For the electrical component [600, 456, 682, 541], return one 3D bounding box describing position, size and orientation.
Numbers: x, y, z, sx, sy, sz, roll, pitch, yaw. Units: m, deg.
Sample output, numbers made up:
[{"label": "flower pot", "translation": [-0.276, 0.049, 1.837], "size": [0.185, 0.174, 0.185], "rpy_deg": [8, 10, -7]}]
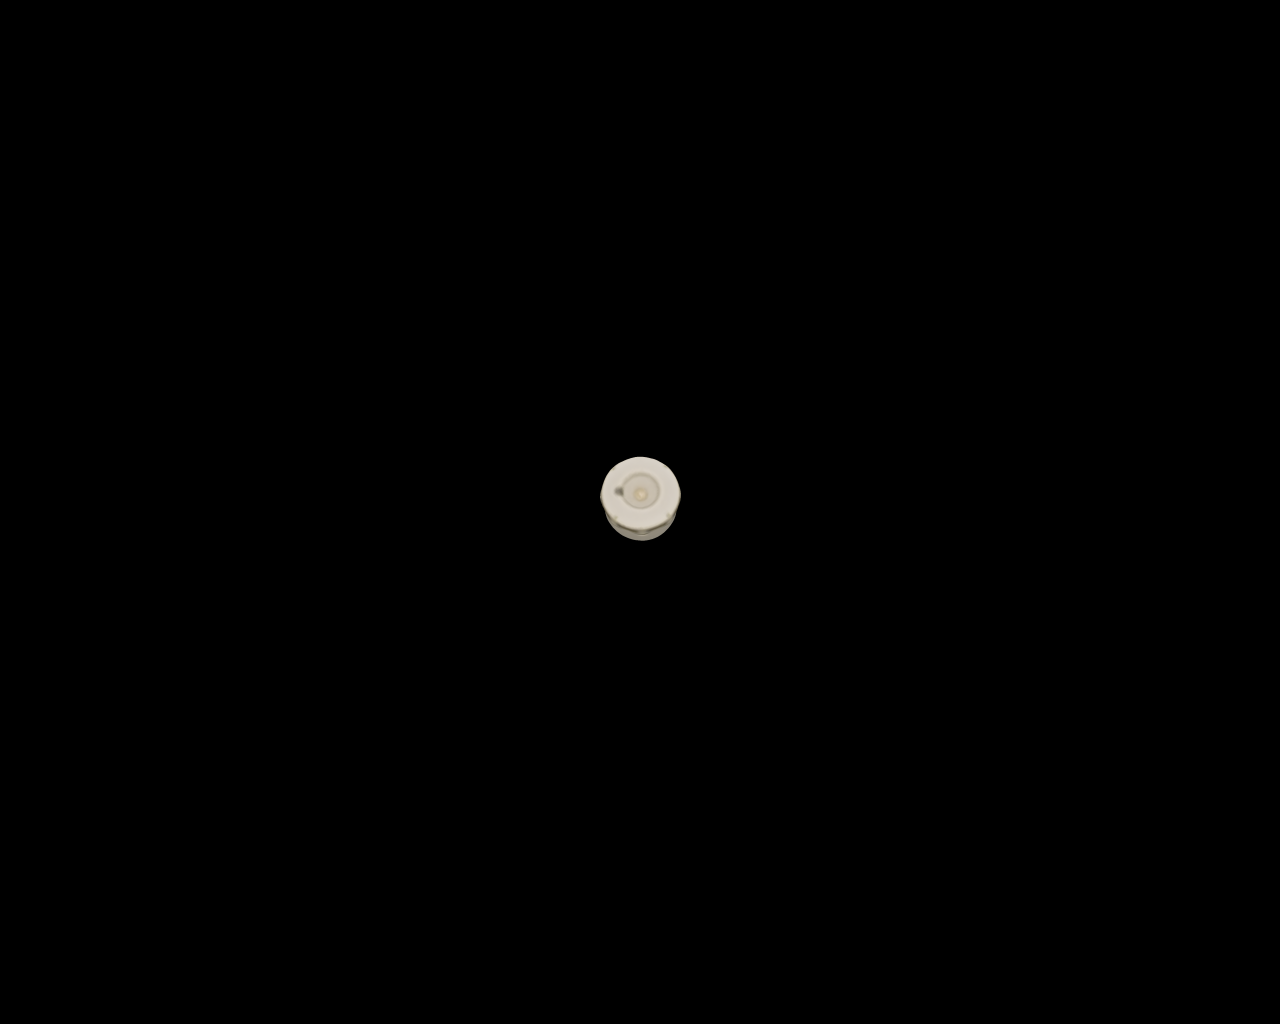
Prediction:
[{"label": "electrical component", "translation": [0.001, -0.003, 0.650], "size": [0.048, 0.048, 0.062], "rpy_deg": [0, -19, 0]}]
